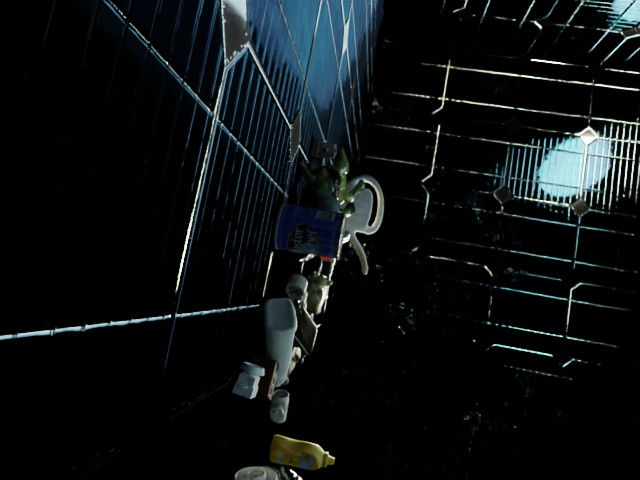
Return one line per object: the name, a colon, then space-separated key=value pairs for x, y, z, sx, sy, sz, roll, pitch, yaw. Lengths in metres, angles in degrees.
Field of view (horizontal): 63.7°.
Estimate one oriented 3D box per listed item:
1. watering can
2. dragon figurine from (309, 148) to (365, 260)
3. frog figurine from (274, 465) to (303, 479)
watering can: x=0.104 y=-0.071 z=1.769 sx=0.103 sy=0.224 sz=0.352 roll=135 pitch=-33 yaw=-71
dragon figurine: x=0.004 y=-0.074 z=1.473 sx=0.245 sy=0.123 sz=0.403 roll=-30 pitch=146 yaw=-62
frog figurine: x=-0.136 y=0.741 z=1.489 sx=0.159 sy=0.122 sz=0.137 roll=-45 pitch=-179 yaw=0
